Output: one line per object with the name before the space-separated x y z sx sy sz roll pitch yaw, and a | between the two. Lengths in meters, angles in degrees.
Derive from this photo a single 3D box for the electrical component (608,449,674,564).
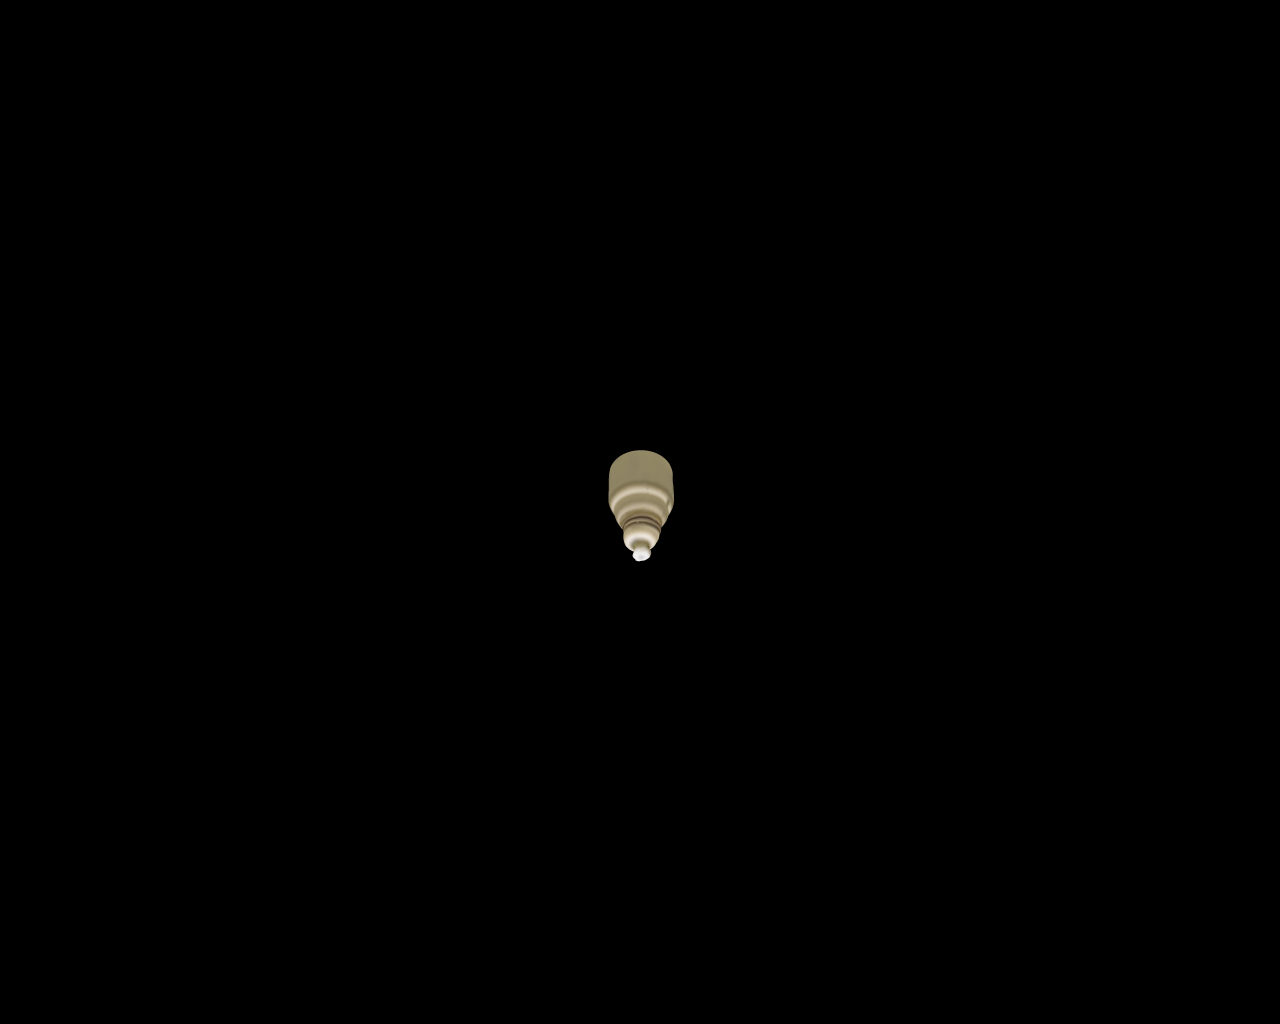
electrical component | 0.001 -0.003 0.650 0.040 0.078 0.040 0 -43 0
